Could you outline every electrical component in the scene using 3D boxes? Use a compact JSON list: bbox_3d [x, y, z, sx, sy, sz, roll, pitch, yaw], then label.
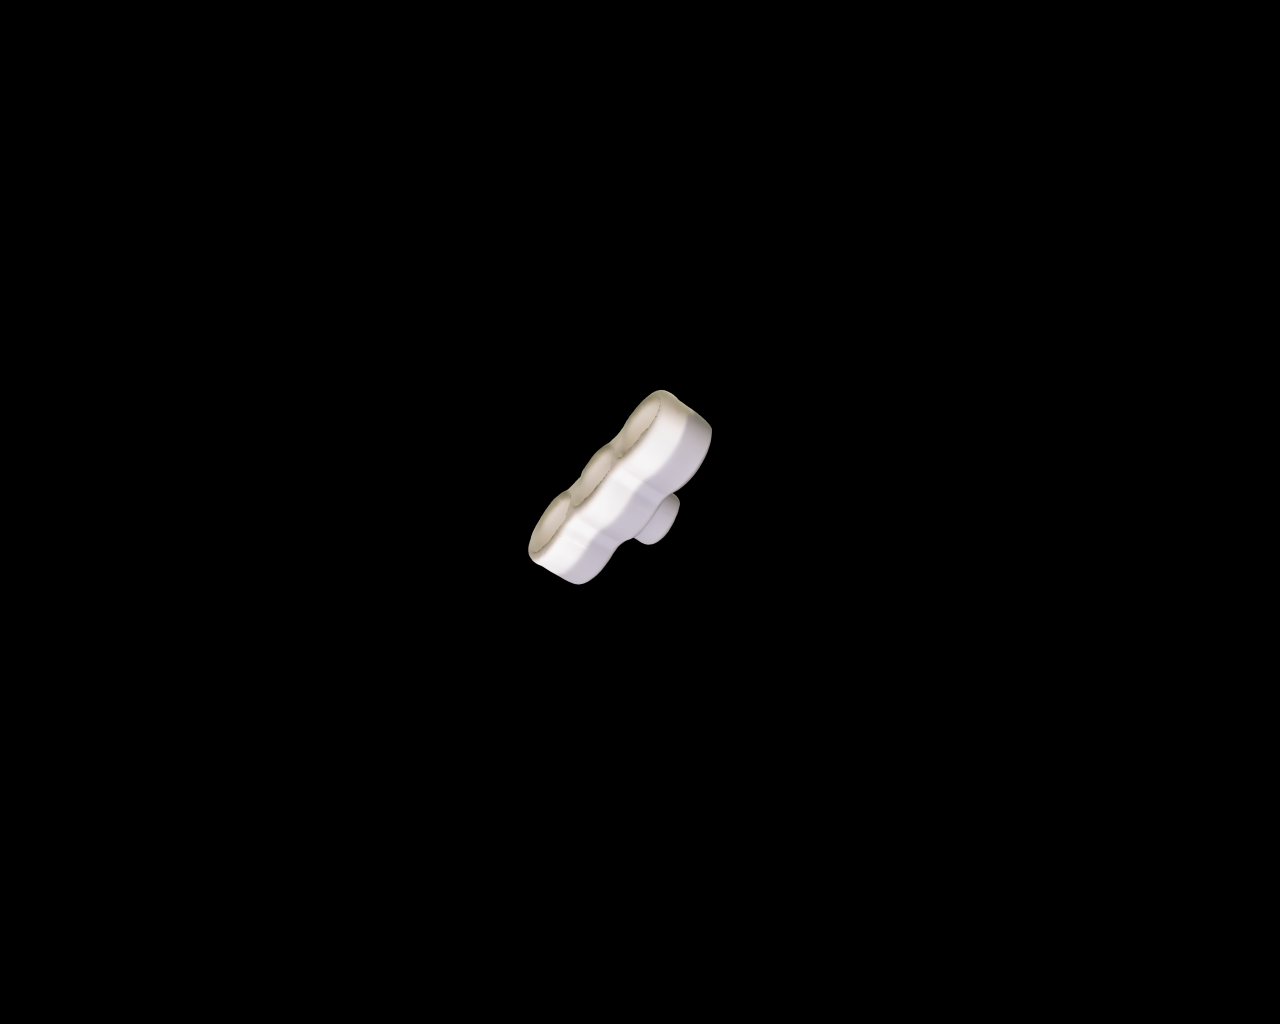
[{"bbox_3d":[0.001,-0.003,0.650,0.073,0.138,0.052,33,28,-20],"label":"electrical component"}]
